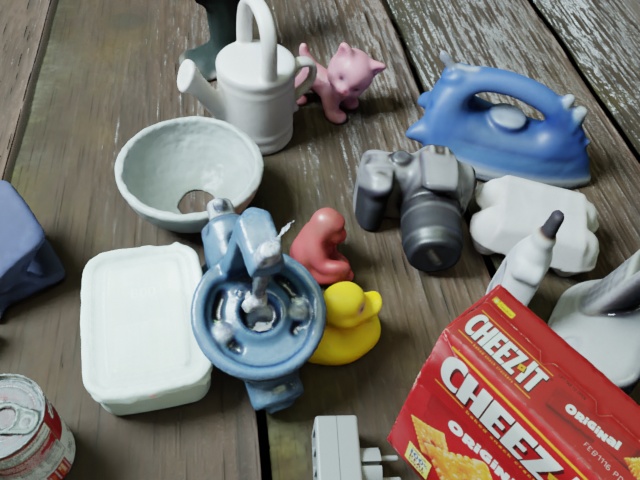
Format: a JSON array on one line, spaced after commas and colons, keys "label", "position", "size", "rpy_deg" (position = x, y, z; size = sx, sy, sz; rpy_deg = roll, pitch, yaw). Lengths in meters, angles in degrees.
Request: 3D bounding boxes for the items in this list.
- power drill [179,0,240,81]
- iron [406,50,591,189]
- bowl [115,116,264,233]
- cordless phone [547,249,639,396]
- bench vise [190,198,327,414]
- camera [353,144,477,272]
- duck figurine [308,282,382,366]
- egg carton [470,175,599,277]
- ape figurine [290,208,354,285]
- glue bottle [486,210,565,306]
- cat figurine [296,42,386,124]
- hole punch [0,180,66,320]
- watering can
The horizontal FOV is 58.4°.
[{"label": "power drill", "position": [-0.157, -0.335, 0.800], "size": [0.230, 0.208, 0.075], "rpy_deg": [-30, 61, -26]}, {"label": "iron", "position": [0.253, -0.159, 0.752], "size": [0.258, 0.141, 0.119], "rpy_deg": [17, 52, 7]}, {"label": "bowl", "position": [-0.149, -0.065, 0.676], "size": [0.167, 0.075, 0.167], "rpy_deg": [3, 52, -4]}, {"label": "cordless phone", "position": [0.291, 0.069, 0.551], "size": [0.094, 0.185, 0.148], "rpy_deg": [26, 54, 14]}, {"label": "bench vise", "position": [-0.076, 0.031, 0.517], "size": [0.122, 0.220, 0.207], "rpy_deg": [-31, 61, -26]}, {"label": "camera", "position": [0.115, -0.040, 0.669], "size": [0.143, 0.101, 0.137], "rpy_deg": [5, 52, -2]}, {"label": "duck figurine", "position": [0.015, 0.076, 0.577], "size": [0.105, 0.086, 0.077], "rpy_deg": [-7, 53, -11]}, {"label": "egg carton", "position": [0.256, -0.016, 0.686], "size": [0.150, 0.069, 0.107], "rpy_deg": [15, 52, 5]}, {"label": "ape figurine", "position": [0.006, 0.002, 0.630], "size": [0.076, 0.092, 0.078], "rpy_deg": [7, 52, -1]}, {"label": "glue bottle", "position": [0.206, 0.030, 0.579], "size": [0.037, 0.173, 0.078], "rpy_deg": [20, 53, 10]}, {"label": "cat figurine", "position": [0.022, -0.233, 0.799], "size": [0.127, 0.118, 0.067], "rpy_deg": [28, 54, 15]}, {"label": "hole punch", "position": [-0.333, 0.010, 0.586], "size": [0.101, 0.091, 0.108], "rpy_deg": [-32, 62, -27]}, {"label": "watering can", "position": [-0.086, -0.206, 0.717], "size": [0.100, 0.194, 0.173], "rpy_deg": [40, 58, 23]}]
